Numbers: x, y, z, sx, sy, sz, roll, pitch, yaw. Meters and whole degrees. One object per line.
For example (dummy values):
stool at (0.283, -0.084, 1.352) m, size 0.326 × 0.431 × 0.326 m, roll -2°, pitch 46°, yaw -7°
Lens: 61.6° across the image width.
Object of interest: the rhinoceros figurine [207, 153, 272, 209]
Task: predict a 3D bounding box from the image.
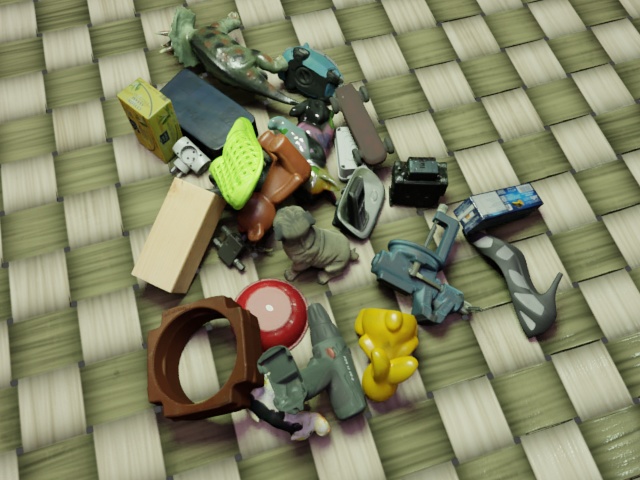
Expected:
rhinoceros figurine at (-0.174, -0.119, 1.169) m, size 0.190 × 0.073 × 0.112 m, roll -15°, pitch 77°, yaw -9°

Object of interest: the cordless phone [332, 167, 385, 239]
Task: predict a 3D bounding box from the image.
cordless phone at (0.081, -0.100, 1.099) m, size 0.089 × 0.184 × 0.146 m, roll 20°, pitch 68°, yaw 12°

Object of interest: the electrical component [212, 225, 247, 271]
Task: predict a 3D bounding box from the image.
electrical component at (-0.180, 0.018, 1.110) m, size 0.094 × 0.021 × 0.063 m, roll 45°, pitch 114°, yaw 16°

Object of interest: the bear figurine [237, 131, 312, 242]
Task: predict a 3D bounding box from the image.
bear figurine at (-0.113, -0.103, 1.071) m, size 0.196 × 0.120 × 0.131 m, roll -46°, pitch 119°, yaw -2°

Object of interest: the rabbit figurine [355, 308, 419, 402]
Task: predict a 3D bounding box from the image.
rabbit figurine at (0.127, 0.217, 0.992) m, size 0.122 × 0.162 × 0.173 m, roll 16°, pitch 84°, yaw -8°

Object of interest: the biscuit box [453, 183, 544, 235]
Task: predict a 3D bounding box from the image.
biscuit box at (0.374, -0.068, 1.120) m, size 0.203 × 0.062 × 0.059 m, roll -13°, pitch 67°, yaw -33°

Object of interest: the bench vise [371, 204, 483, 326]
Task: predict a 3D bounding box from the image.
bench vise at (0.227, 0.042, 1.077) m, size 0.224 × 0.128 × 0.240 m, roll 24°, pitch 72°, yaw 6°

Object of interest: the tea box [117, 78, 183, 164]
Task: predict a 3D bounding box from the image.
tea box at (-0.362, -0.255, 1.167) m, size 0.098 × 0.169 × 0.068 m, roll 37°, pitch 71°, yaw 15°

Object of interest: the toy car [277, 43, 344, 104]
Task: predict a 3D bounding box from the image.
toy car at (-0.012, -0.405, 1.281) m, size 0.162 × 0.109 × 0.103 m, roll 26°, pitch 51°, yaw 1°

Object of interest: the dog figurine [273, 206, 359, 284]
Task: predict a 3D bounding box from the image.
dog figurine at (-0.004, 0.000, 1.050) m, size 0.172 × 0.190 × 0.121 m, roll -11°, pitch 67°, yaw -8°

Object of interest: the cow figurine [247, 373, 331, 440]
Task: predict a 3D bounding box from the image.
cow figurine at (-0.064, 0.312, 0.976) m, size 0.167 × 0.068 × 0.098 m, roll 39°, pitch 77°, yaw 18°

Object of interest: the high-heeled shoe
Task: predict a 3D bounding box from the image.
high-heeled shoe at (0.375, 0.083, 1.104) m, size 0.249 × 0.086 × 0.145 m, roll 33°, pitch 101°, yaw 32°

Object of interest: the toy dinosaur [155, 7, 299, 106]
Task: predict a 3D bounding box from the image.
toy dinosaur at (-0.213, -0.413, 1.233) m, size 0.405 × 0.131 × 0.192 m, roll 41°, pitch 47°, yaw 24°

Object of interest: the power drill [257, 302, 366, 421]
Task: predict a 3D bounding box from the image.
power drill at (-0.017, 0.219, 0.963) m, size 0.086 × 0.207 × 0.232 m, roll -34°, pitch 69°, yaw 22°

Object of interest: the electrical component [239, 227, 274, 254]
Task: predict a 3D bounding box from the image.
electrical component at (-0.125, -0.017, 1.137) m, size 0.078 × 0.045 × 0.102 m, roll 5°, pitch 59°, yaw 32°

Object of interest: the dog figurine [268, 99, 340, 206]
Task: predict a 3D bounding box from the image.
dog figurine at (-0.008, -0.184, 1.181) m, size 0.191 × 0.108 × 0.219 m, roll -33°, pitch 75°, yaw -17°

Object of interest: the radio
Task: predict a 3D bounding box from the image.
radio at (-0.267, -0.281, 1.235) m, size 0.230 × 0.073 × 0.131 m, roll 37°, pitch 71°, yaw 16°

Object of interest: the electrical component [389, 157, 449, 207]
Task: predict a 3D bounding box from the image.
electrical component at (0.208, -0.123, 1.139) m, size 0.115 × 0.134 × 0.058 m, roll -1°, pitch 65°, yaw 1°

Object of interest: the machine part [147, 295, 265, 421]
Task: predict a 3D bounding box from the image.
machine part at (-0.207, 0.215, 0.976) m, size 0.202 × 0.087 × 0.201 m, roll -17°, pitch 63°, yaw 15°

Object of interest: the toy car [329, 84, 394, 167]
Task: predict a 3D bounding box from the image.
toy car at (0.089, -0.249, 1.173) m, size 0.089 × 0.053 × 0.202 m, roll -23°, pitch 72°, yaw 0°
